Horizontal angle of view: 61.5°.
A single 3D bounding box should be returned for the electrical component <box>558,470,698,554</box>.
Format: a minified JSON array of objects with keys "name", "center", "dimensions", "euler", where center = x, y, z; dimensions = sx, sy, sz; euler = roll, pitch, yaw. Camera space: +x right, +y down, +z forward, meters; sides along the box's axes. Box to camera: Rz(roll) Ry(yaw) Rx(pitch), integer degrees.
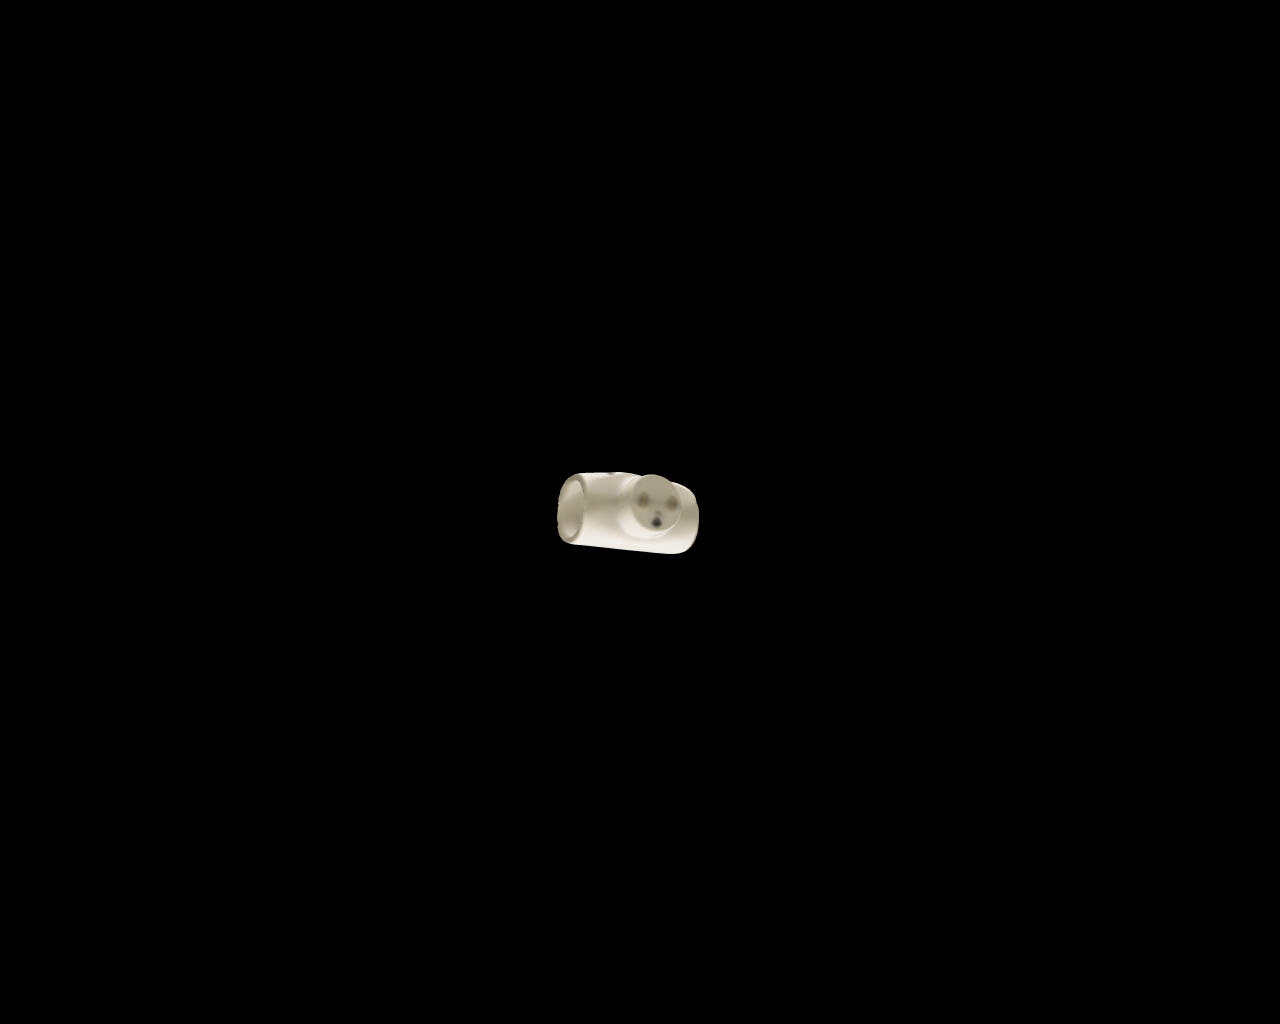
[{"name":"electrical component","center":[0.001,-0.003,0.650],"dimensions":[0.077,0.043,0.079],"euler":[7,-15,-26]}]
